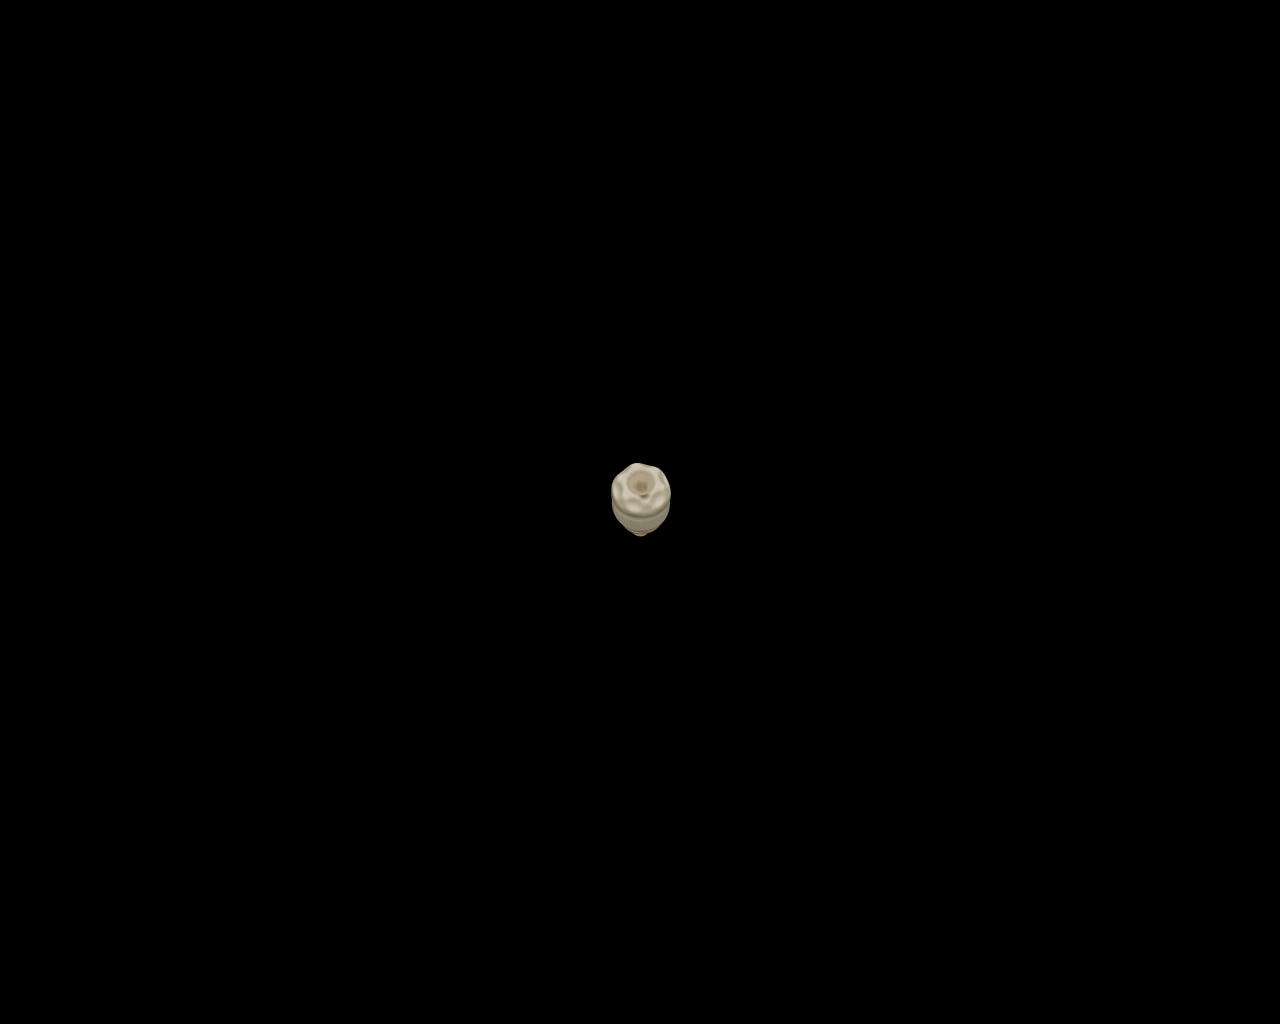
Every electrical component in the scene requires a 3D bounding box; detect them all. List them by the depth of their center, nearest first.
[{"bbox_3d":[0.001,-0.003,0.650,0.035,0.035,0.061,0,-30,0],"label":"electrical component"}]
